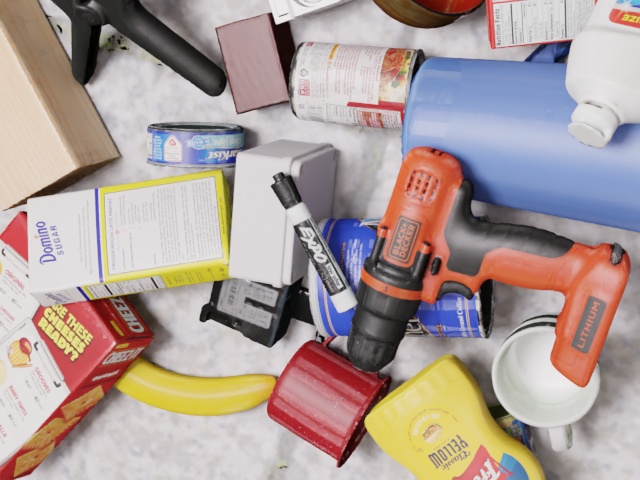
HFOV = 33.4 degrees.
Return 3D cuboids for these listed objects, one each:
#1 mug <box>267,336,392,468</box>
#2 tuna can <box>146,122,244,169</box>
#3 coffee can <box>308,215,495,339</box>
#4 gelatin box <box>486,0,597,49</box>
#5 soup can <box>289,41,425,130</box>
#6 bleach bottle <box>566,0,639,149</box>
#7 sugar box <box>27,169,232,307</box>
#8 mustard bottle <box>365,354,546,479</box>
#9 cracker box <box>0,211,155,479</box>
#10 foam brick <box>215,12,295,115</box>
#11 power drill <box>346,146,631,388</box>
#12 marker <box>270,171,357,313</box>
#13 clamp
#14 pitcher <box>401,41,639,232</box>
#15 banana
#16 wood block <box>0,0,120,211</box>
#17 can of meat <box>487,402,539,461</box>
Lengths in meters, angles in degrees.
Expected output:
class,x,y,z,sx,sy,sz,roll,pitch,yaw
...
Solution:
class,x,y,z,sx,sy,sz,roll,pitch,yaw
mug,0.012,0.131,0.948,0.081,0.093,0.117,29,92,13
tuna can,-0.109,-0.084,0.933,0.086,0.086,0.034,4,101,15
coffee can,0.071,0.031,0.897,0.140,0.102,0.103,-1,102,16
gelatin box,0.171,-0.189,0.813,0.089,0.030,0.073,-5,123,9
soup can,0.032,-0.129,0.891,0.102,0.068,0.068,7,104,15
bleach bottle,0.255,-0.168,0.753,0.103,0.068,0.250,29,75,15
sugar box,-0.164,-0.001,0.935,0.176,0.048,0.093,-9,67,4
mustard bottle,0.129,0.196,0.880,0.096,0.058,0.191,-39,85,13
cracker box,-0.280,0.103,1.017,0.214,0.072,0.164,-46,71,20
foam brick,-0.051,-0.153,0.918,0.051,0.053,0.078,-11,98,18
power drill,0.122,0.042,0.798,0.188,0.057,0.184,20,110,10
marker,-0.006,0.001,0.842,0.020,0.020,0.121,-26,98,20
clamp,-0.172,-0.191,0.878,0.165,0.210,0.036,12,60,23
pitcher,0.194,-0.087,0.831,0.243,0.149,0.145,9,120,17
banana,-0.137,0.132,1.014,0.198,0.037,0.070,19,109,12
wood block,-0.282,-0.142,0.969,0.091,0.090,0.206,-27,93,20
can of meat,0.141,0.194,0.937,0.102,0.057,0.084,-15,95,18
